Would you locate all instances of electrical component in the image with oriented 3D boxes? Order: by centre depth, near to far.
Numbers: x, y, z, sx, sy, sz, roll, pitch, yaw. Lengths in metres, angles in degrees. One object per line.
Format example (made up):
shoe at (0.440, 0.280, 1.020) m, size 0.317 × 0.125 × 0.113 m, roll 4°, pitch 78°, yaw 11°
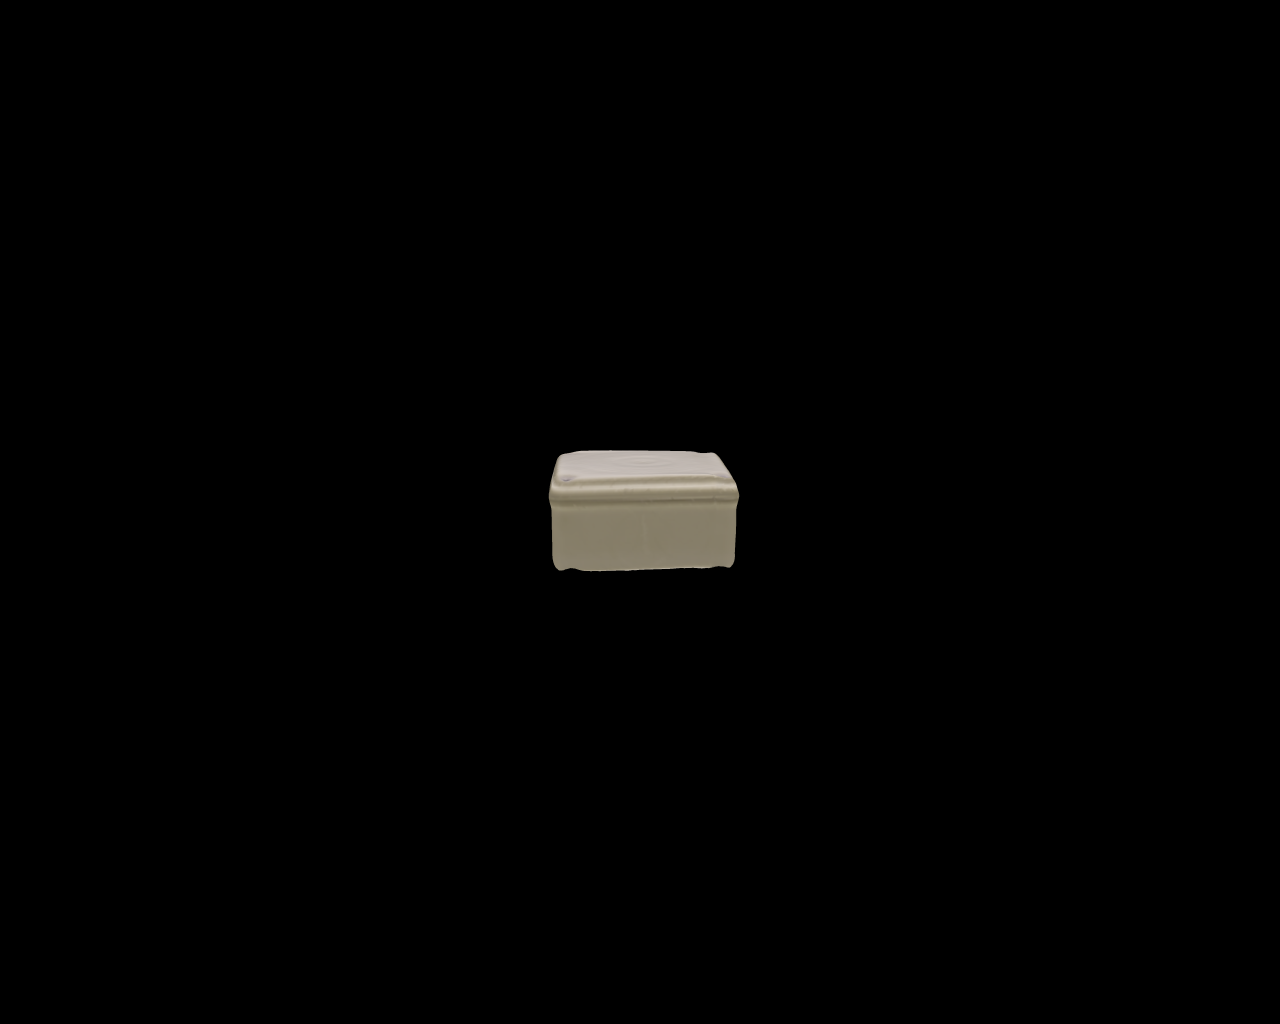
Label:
electrical component at (0.001, -0.003, 0.650) m, size 0.109 × 0.056 × 0.109 m, roll 0°, pitch 12°, yaw -2°
